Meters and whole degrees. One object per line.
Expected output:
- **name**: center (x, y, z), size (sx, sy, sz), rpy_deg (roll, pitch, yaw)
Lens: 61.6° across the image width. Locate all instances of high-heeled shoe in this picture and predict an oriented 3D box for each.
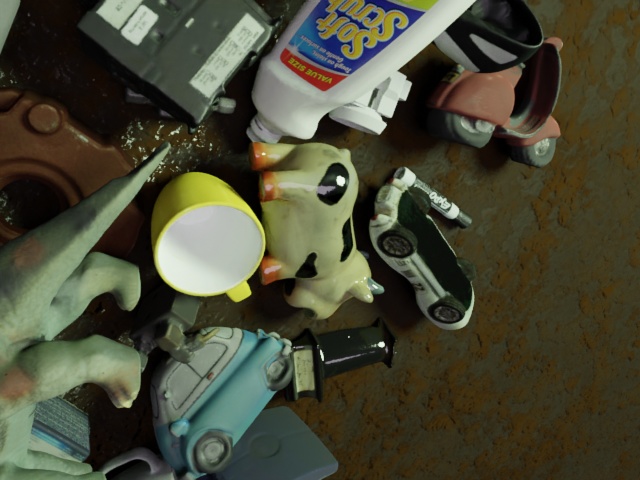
- **high-heeled shoe**: center (0.082, -0.237, 0.439), size (0.086, 0.145, 0.248), rpy_deg (-49, 122, -2)

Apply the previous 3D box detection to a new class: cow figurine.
- **cow figurine**: center (-0.001, -0.002, 0.514), size (0.127, 0.086, 0.194), rpy_deg (-7, 129, -11)

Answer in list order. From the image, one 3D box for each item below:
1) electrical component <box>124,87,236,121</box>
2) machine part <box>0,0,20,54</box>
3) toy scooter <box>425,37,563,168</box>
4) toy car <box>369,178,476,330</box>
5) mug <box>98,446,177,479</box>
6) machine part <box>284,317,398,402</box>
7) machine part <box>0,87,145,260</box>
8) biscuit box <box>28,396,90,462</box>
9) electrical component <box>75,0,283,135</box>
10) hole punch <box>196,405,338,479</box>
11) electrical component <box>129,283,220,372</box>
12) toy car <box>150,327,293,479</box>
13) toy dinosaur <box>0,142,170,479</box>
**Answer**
- **electrical component**: center (-0.116, -0.135, 0.455), size (0.094, 0.021, 0.063), rpy_deg (2, 107, -25)
- **machine part**: center (-0.248, -0.087, 0.318), size (0.079, 0.079, 0.243), rpy_deg (23, 93, -30)
- **toy scooter**: center (0.196, -0.156, 0.562), size (0.184, 0.075, 0.135), rpy_deg (8, 105, -30)
- **toy car**: center (0.115, 0.020, 0.590), size (0.201, 0.056, 0.073), rpy_deg (50, 48, -29)
- **mug**: center (-0.186, 0.260, 0.534), size (0.107, 0.081, 0.109), rpy_deg (-25, 122, -6)
- **machine part**: center (0.021, 0.133, 0.608), size (0.139, 0.039, 0.084), rpy_deg (-14, 105, -18)
- **machine part**: center (-0.230, -0.026, 0.423), size (0.179, 0.056, 0.179), rpy_deg (-9, 113, -22)
- **biscuit box**: center (-0.292, 0.135, 0.449), size (0.059, 0.063, 0.202), rpy_deg (-43, 120, -4)
- **electrical component**: center (-0.113, -0.165, 0.406), size (0.134, 0.058, 0.115), rpy_deg (40, 76, -14)
- **hole punch**: center (-0.058, 0.237, 0.559), size (0.115, 0.142, 0.092), rpy_deg (18, 102, -43)
- **electrical component**: center (-0.128, 0.068, 0.485), size (0.078, 0.102, 0.045), rpy_deg (-37, 120, 21)
- **toy car**: center (-0.106, 0.139, 0.516), size (0.103, 0.109, 0.161), rpy_deg (43, 79, -13)
- **toy dinosaur**: center (-0.236, 0.110, 0.371), size (0.192, 0.131, 0.404), rpy_deg (11, 91, -32)
